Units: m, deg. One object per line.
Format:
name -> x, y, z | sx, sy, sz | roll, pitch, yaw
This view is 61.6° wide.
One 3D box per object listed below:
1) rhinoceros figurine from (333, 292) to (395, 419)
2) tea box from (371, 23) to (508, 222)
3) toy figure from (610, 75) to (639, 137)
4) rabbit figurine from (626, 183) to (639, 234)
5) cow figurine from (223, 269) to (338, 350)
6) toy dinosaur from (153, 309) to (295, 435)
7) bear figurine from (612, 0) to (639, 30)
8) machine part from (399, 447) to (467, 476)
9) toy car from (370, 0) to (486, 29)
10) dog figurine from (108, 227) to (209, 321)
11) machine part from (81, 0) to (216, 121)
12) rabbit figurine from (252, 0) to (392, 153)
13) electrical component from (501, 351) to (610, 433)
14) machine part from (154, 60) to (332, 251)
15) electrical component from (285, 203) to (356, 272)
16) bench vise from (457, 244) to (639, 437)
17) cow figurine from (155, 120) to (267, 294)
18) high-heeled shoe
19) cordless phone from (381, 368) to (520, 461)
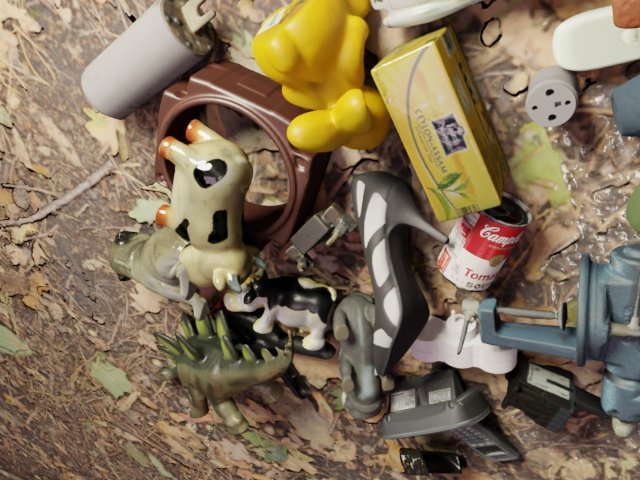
rhinoceros figurine -> 0.055, 0.169, 0.754 | 0.073, 0.112, 0.190 | -10, 107, -8
tea box -> 0.125, -0.116, 0.538 | 0.068, 0.098, 0.169 | -16, 112, 32
toy figure -> 0.335, -0.132, 0.455 | 0.155, 0.058, 0.064 | -14, 120, 26
rabbit figurine -> 0.368, -0.027, 0.474 | 0.170, 0.121, 0.158 | 17, 134, 33
cow figurine -> -0.060, 0.085, 0.775 | 0.167, 0.068, 0.098 | 17, 121, 10
toy dinosaur -> -0.157, 0.200, 0.842 | 0.472, 0.105, 0.198 | -15, 114, 46
bear figurine -> 0.305, -0.230, 0.361 | 0.196, 0.132, 0.120 | 1, 123, 32
machine part -> 0.168, 0.338, 0.819 | 0.084, 0.039, 0.138 | -4, 158, 33
toy car -> 0.136, -0.245, 0.472 | 0.202, 0.056, 0.073 | -7, 118, 28
dog figurine -> -0.237, 0.014, 0.772 | 0.191, 0.121, 0.172 | 19, 132, 15
machine part -> -0.208, -0.214, 0.642 | 0.243, 0.079, 0.079 | -23, 110, 33
rabbit figurine -> 0.021, -0.157, 0.543 | 0.122, 0.162, 0.173 | -24, 127, 23
electrical component -> 0.297, 0.198, 0.681 | 0.119, 0.075, 0.047 | 21, 127, 8
machine part -> -0.098, -0.098, 0.662 | 0.201, 0.087, 0.201 | 26, 130, 7
electrical component -> 0.000, -0.003, 0.658 | 0.102, 0.078, 0.045 | -43, 83, 24
bench vise -> 0.280, 0.106, 0.592 | 0.241, 0.129, 0.223 | 3, 124, 27
cow figurine -> -0.120, -0.023, 0.617 | 0.127, 0.085, 0.194 | 28, 128, 14
high-heeled shoe -> 0.067, 0.043, 0.660 | 0.145, 0.086, 0.248 | 34, 121, 30
cordless phone -> 0.193, 0.278, 0.785 | 0.147, 0.089, 0.184 | -26, 124, 35
